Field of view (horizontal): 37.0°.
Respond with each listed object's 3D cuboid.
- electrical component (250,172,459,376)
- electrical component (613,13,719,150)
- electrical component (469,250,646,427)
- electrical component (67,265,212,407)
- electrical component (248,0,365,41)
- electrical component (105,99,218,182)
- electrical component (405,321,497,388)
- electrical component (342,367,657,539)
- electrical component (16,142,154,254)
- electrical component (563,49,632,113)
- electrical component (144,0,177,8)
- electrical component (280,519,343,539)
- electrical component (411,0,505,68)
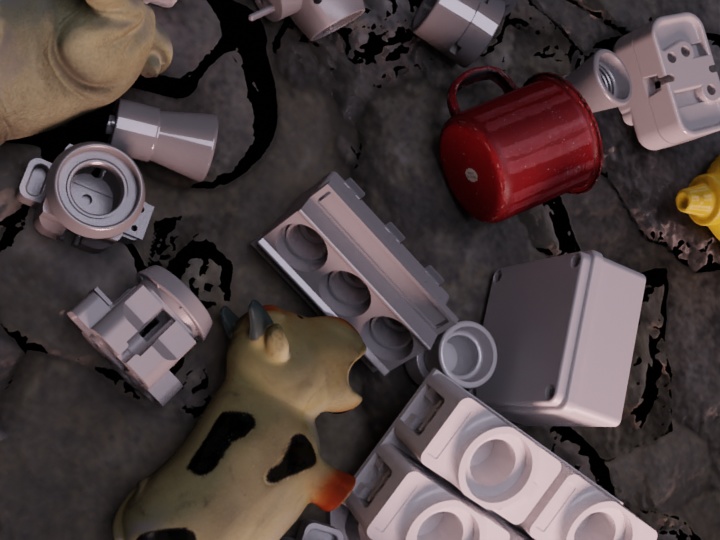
[{"bbox_3d":[0.000,0.000,0.705,0.121,0.079,0.063,47,38,-12],"label":"electrical component"},{"bbox_3d":[0.241,-0.146,0.847,0.054,0.059,0.095,-16,89,-26],"label":"electrical component"},{"bbox_3d":[0.134,0.050,0.740,0.056,0.109,0.108,21,74,-24],"label":"electrical component"},{"bbox_3d":[-0.127,0.034,0.648,0.057,0.058,0.078,-46,102,-21],"label":"electrical component"},{"bbox_3d":[-0.047,-0.193,0.727,0.079,0.044,0.077,-31,96,-25],"label":"electrical component"},{"bbox_3d":[-0.126,-0.084,0.676,0.065,0.044,0.044,12,77,-18],"label":"electrical component"},{"bbox_3d":[0.061,0.059,0.733,0.045,0.055,0.045,4,81,-25],"label":"electrical component"},{"bbox_3d":[0.095,0.162,0.700,0.186,0.060,0.105,36,90,-23],"label":"electrical component"},{"bbox_3d":[-0.161,-0.044,0.644,0.078,0.057,0.058,23,73,-20],"label":"electrical component"},{"bbox_3d":[0.164,-0.132,0.805,0.044,0.065,0.044,17,63,-37],"label":"electrical component"},{"bbox_3d":[-0.153,-0.203,0.675,0.089,0.050,0.055,13,77,-23],"label":"electrical component"},{"bbox_3d":[-0.030,0.198,0.662,0.058,0.057,0.078,20,81,-12],"label":"electrical component"},{"bbox_3d":[0.070,-0.182,0.775,0.047,0.055,0.055,28,71,-15],"label":"electrical component"}]
